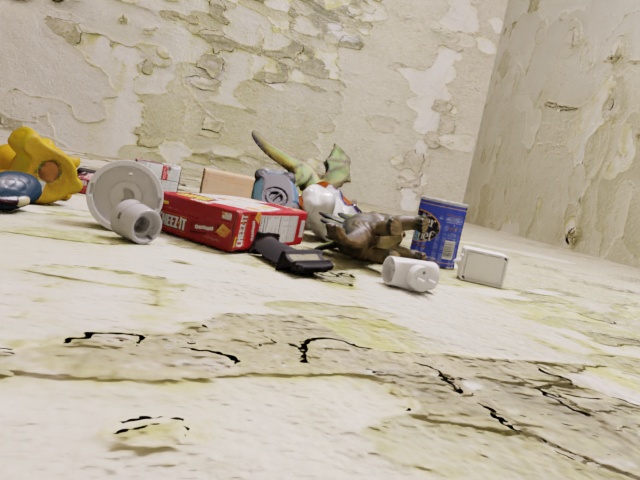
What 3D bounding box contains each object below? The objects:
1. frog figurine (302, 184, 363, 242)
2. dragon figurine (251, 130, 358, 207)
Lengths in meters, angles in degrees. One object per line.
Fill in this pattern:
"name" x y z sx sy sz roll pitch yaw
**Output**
"frog figurine" 0.003 -0.056 1.115 0.121 0.138 0.160 -31 -9 29
"dragon figurine" -0.018 -0.216 1.629 0.245 0.409 0.121 -32 5 -20
